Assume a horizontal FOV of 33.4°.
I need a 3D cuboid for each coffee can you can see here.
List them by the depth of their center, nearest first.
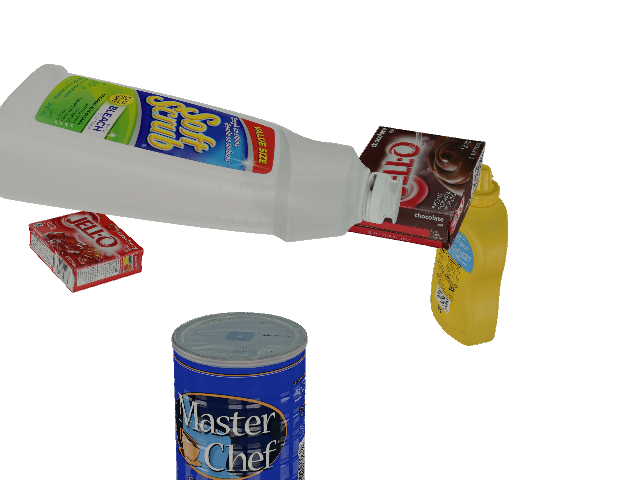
[{"bbox_3d":[-0.062,0.138,0.824,0.103,0.140,0.103,1,15,0],"label":"coffee can"}]

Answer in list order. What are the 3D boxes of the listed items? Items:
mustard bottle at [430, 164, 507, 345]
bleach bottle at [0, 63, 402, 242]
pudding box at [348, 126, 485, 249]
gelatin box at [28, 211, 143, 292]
[{"bbox_3d":[0.154,0.008,1.093,0.058,0.192,0.096,-9,37,-15],"label":"mustard bottle"},{"bbox_3d":[-0.073,-0.050,0.671,0.251,0.068,0.102,10,36,9],"label":"bleach bottle"},{"bbox_3d":[0.071,-0.043,0.824,0.090,0.039,0.113,11,35,16],"label":"pudding box"},{"bbox_3d":[-0.219,0.006,0.994,0.073,0.030,0.089,-17,40,-36],"label":"gelatin box"}]
